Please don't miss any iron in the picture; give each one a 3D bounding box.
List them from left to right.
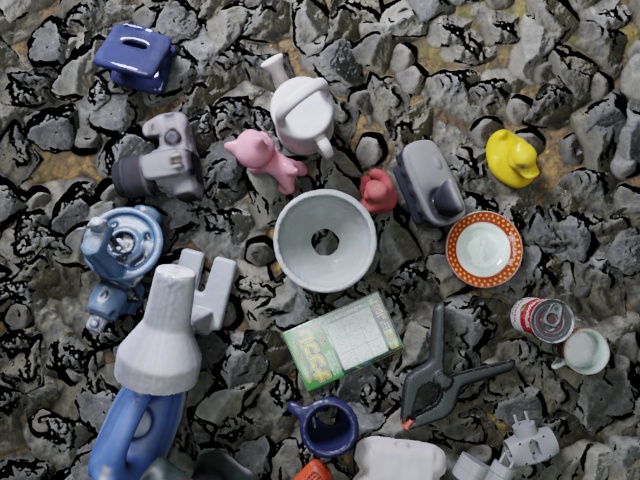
[{"bbox_3d":[-0.285,0.276,0.894,0.118,0.141,0.258,21,87,2],"label":"iron"}]

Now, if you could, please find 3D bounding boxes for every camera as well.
[{"bbox_3d":[-0.272,-0.128,0.939,0.137,0.101,0.143,-11,86,-1],"label":"camera"}]

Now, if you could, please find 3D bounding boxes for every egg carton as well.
[{"bbox_3d":[0.127,0.376,0.924,0.150,0.069,0.107,5,86,0],"label":"egg carton"}]

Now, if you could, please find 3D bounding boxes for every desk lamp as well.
[{"bbox_3d":[-0.215,0.115,0.868,0.118,0.213,0.203,14,87,1],"label":"desk lamp"}]

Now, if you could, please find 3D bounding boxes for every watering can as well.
[{"bbox_3d":[-0.033,-0.208,0.898,0.173,0.194,0.101,36,87,2],"label":"watering can"}]

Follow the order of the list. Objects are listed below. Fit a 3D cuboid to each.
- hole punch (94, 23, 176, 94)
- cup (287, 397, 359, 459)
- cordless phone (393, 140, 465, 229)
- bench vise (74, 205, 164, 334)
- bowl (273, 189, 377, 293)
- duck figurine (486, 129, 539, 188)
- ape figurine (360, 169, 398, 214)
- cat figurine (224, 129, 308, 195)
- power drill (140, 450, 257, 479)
[{"bbox_3d":[-0.308,-0.311,0.955,0.108,0.091,0.101,15,87,1],"label":"hole punch"},{"bbox_3d":[0.002,0.285,0.917,0.117,0.095,0.092,27,87,2],"label":"cup"},{"bbox_3d":[0.183,-0.095,0.895,0.094,0.185,0.147,-26,87,-1],"label":"cordless phone"},{"bbox_3d":[-0.305,0.041,0.869,0.121,0.219,0.207,0,86,0],"label":"bench vise"},{"bbox_3d":[0.009,0.003,0.944,0.167,0.074,0.167,0,86,0],"label":"bowl"},{"bbox_3d":[0.325,-0.140,0.948,0.077,0.086,0.104,-31,87,-2],"label":"duck figurine"},{"bbox_3d":[0.093,-0.078,0.941,0.076,0.092,0.078,38,87,2],"label":"ape figurine"},{"bbox_3d":[-0.086,-0.134,0.931,0.128,0.117,0.067,31,87,2],"label":"cat figurine"},{"bbox_3d":[-0.154,0.397,0.853,0.229,0.208,0.076,35,87,2],"label":"power drill"}]
